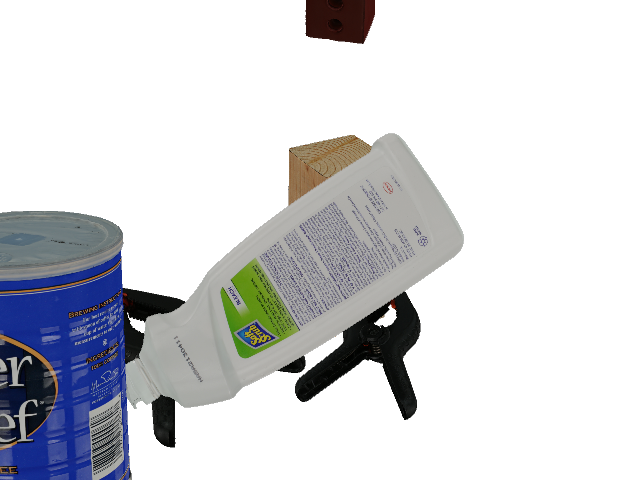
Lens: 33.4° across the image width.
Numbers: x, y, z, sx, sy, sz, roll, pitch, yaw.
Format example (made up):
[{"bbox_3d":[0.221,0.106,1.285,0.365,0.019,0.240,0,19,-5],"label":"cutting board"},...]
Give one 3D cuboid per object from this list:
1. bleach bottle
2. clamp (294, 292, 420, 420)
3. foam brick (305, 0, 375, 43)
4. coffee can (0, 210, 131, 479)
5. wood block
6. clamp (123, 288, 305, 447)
[{"bbox_3d":[-0.030,0.031,0.736,0.250,0.102,0.068,-31,-10,-10],"label":"bleach bottle"},{"bbox_3d":[0.062,0.109,1.064,0.120,0.039,0.171,18,50,20],"label":"clamp"},{"bbox_3d":[0.018,-0.213,0.900,0.053,0.078,0.051,9,46,10],"label":"foam brick"},{"bbox_3d":[-0.152,0.064,0.554,0.103,0.140,0.103,1,16,0],"label":"coffee can"},{"bbox_3d":[0.020,-0.006,1.246,0.090,0.206,0.090,-15,32,-26],"label":"wood block"},{"bbox_3d":[-0.128,0.099,1.008,0.164,0.036,0.210,-20,40,-31],"label":"clamp"}]
